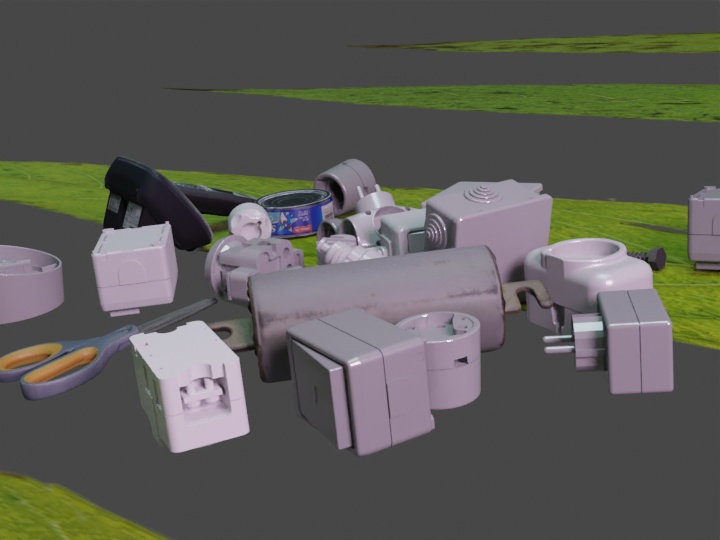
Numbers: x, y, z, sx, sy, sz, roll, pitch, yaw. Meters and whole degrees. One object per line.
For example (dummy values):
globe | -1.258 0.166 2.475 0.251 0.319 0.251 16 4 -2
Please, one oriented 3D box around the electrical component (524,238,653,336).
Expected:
electrical component | 0.163 0.013 0.770 0.054 0.059 0.095 -14 19 -25

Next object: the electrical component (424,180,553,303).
electrical component | 0.096 -0.017 0.830 0.100 0.099 0.048 -15 32 -26

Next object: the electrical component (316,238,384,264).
electrical component | 0.000 0.000 0.860 0.078 0.040 0.040 33 29 13

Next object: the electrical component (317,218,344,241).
electrical component | -0.011 -0.030 1.012 0.046 0.040 0.040 -11 17 -32

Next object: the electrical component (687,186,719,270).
electrical component | 0.310 -0.036 0.888 0.062 0.061 0.096 3 11 26

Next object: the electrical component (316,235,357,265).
electrical component | -0.018 -0.003 0.909 0.040 0.046 0.040 -6 19 2

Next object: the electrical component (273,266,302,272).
electrical component | -0.046 0.016 0.867 0.078 0.040 0.040 -14 19 -27

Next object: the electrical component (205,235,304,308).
electrical component | -0.093 0.001 0.906 0.057 0.058 0.078 9 22 32

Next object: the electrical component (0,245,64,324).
electrical component | -0.311 0.009 0.942 0.099 0.064 0.099 -6 17 2

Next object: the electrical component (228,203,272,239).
electrical component | -0.113 -0.048 1.089 0.043 0.043 0.062 -8 22 -8

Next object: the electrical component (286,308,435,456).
electrical component | -0.008 0.065 0.654 0.061 0.061 0.096 -15 19 -28

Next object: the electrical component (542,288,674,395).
electrical component | 0.155 0.046 0.686 0.077 0.047 0.065 -4 17 8

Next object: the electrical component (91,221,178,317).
electrical component | -0.195 -0.002 0.943 0.062 0.061 0.096 -7 17 -4

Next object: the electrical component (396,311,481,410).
electrical component | 0.050 0.058 0.684 0.055 0.047 0.055 -6 17 2

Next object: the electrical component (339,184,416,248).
electrical component | 0.019 -0.045 0.981 0.077 0.079 0.044 -7 -28 -24

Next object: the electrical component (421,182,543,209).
electrical component | 0.116 -0.049 1.008 0.100 0.048 0.100 4 20 30

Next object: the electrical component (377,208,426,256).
electrical component | 0.059 -0.015 0.895 0.096 0.061 0.061 -10 17 -13

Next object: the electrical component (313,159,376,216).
electrical component | -0.018 -0.089 1.183 0.055 0.055 0.047 9 26 41

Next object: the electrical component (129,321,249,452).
electrical component | -0.107 0.074 0.669 0.050 0.055 0.089 -13 18 -21
